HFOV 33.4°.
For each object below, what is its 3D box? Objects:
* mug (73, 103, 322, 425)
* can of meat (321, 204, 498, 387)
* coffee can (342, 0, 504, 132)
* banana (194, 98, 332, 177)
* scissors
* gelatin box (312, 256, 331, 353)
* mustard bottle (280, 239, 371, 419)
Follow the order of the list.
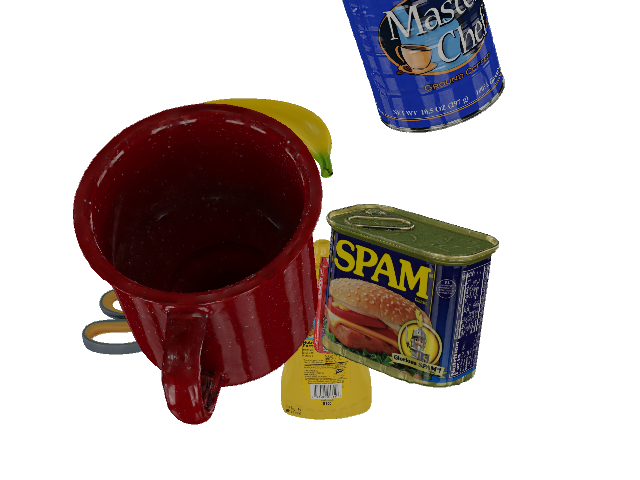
[{"bbox_3d":[-0.044,0.016,0.421,0.093,0.117,0.081,-1,-34,4],"label":"mug"},{"bbox_3d":[0.049,0.032,0.635,0.102,0.084,0.057,18,22,36],"label":"can of meat"},{"bbox_3d":[0.074,-0.168,0.806,0.103,0.140,0.103,-15,33,10],"label":"coffee can"},{"bbox_3d":[-0.068,-0.109,1.026,0.198,0.037,0.069,12,46,23],"label":"banana"},{"bbox_3d":[-0.116,0.066,0.971,0.201,0.016,0.096,-7,35,-14],"label":"scissors"},{"bbox_3d":[0.041,0.053,0.852,0.089,0.073,0.030,3,14,-7],"label":"gelatin box"},{"bbox_3d":[0.004,0.090,1.103,0.096,0.192,0.058,-1,23,1],"label":"mustard bottle"}]
